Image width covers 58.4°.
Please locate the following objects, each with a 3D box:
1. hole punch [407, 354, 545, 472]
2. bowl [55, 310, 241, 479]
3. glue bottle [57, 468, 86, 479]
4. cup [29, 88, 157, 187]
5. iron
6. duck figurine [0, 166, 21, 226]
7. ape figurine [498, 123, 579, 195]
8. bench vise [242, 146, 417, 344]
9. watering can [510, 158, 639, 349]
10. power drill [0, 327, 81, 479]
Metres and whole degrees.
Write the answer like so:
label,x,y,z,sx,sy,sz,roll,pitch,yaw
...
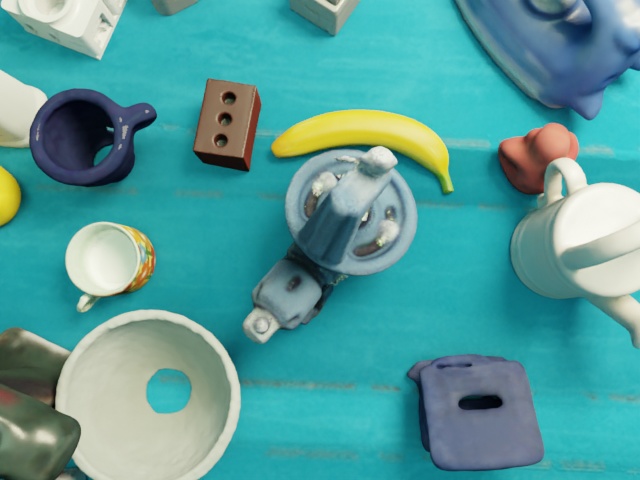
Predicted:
label,x,y,z,sx,sy,sz,roll,pitch,yaw
hole punch,0.145,0.160,0.543,0.108,0.091,0.101,-4,84,-1
bowl,-0.156,0.150,0.550,0.167,0.074,0.167,0,84,0
glue bottle,-0.269,0.241,0.490,0.078,0.173,0.037,-17,84,-2
cup,-0.208,-0.097,0.565,0.118,0.095,0.092,-24,84,-3
iron,0.221,-0.248,0.560,0.119,0.141,0.258,-44,86,-4
duck figurine,-0.360,-0.052,0.564,0.104,0.086,0.077,18,84,2
ape figurine,0.221,-0.088,0.568,0.078,0.092,0.076,15,84,1
bench vise,0.016,0.006,0.493,0.121,0.219,0.207,21,84,2
watering can,0.254,0.007,0.507,0.173,0.194,0.101,45,86,4
power drill,-0.297,0.125,0.484,0.229,0.208,0.076,24,84,2
